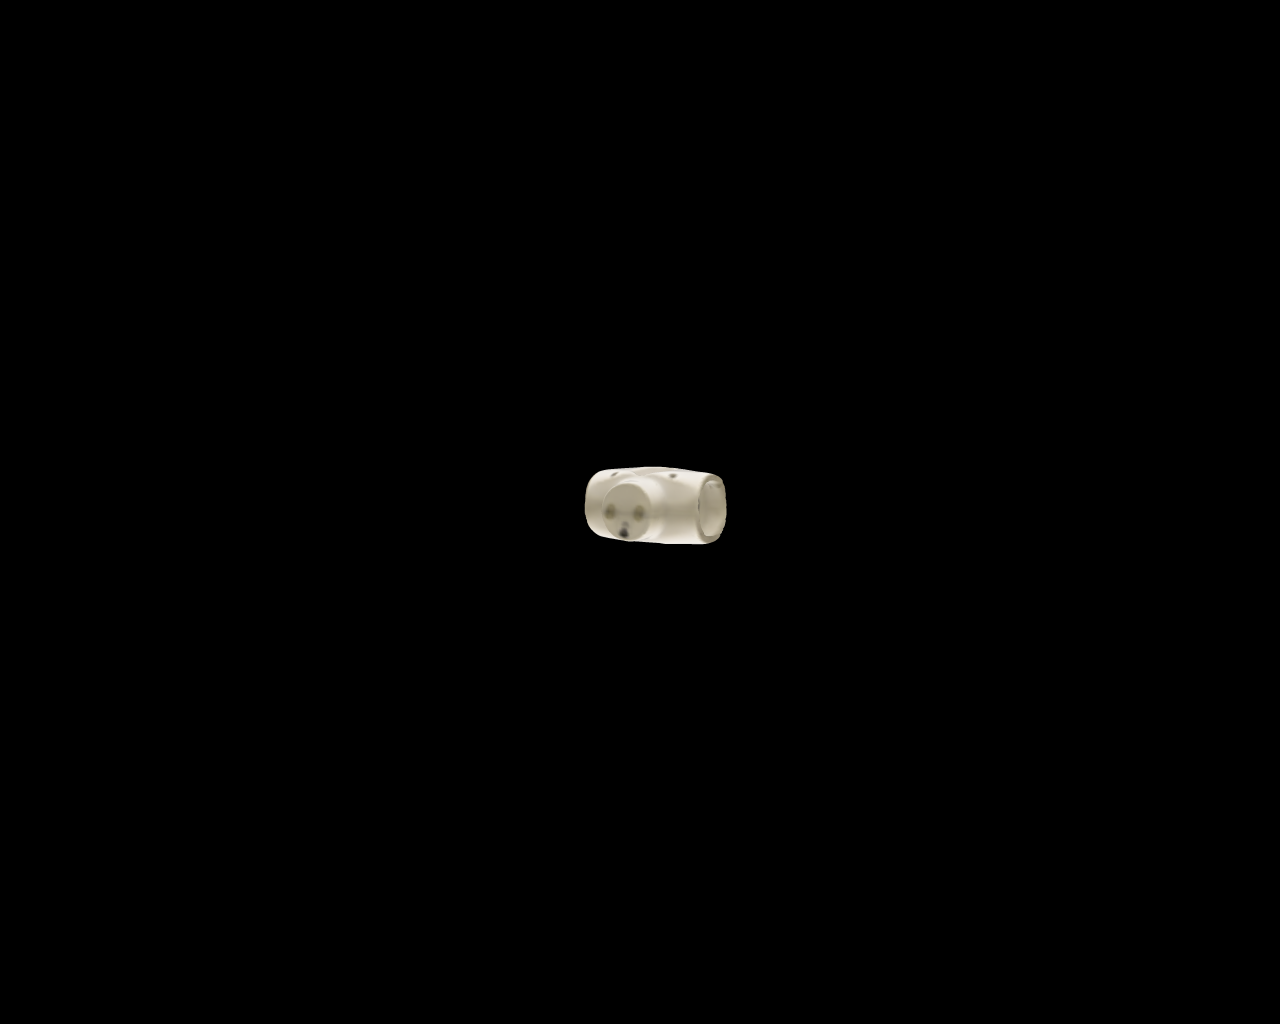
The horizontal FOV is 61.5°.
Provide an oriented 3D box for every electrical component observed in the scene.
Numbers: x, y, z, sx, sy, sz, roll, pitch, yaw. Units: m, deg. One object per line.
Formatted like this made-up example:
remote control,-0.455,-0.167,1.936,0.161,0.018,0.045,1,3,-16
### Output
electrical component,0.001,-0.003,0.650,0.077,0.043,0.079,4,8,29
